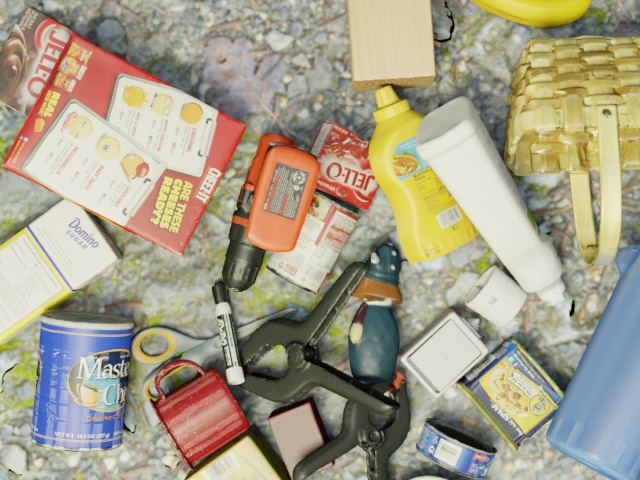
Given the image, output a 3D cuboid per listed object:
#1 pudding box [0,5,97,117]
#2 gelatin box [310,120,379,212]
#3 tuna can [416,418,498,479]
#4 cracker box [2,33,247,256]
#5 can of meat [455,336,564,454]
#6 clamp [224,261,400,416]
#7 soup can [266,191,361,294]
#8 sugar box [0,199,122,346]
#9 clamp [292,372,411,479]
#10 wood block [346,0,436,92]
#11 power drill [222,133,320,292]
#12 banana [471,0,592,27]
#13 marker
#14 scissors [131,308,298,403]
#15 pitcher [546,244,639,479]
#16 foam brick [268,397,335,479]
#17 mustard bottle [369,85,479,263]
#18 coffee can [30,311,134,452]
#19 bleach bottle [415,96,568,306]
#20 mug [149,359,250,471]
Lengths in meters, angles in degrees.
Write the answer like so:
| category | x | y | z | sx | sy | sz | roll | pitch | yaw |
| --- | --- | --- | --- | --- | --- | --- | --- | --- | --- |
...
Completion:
| category | x | y | z | sx | sy | sz | roll | pitch | yaw |
| --- | --- | --- | --- | --- | --- | --- | --- | --- | --- |
| pudding box | -0.317 | -0.195 | 1.215 | 0.090 | 0.039 | 0.113 | 29 | 93 | 1 |
| gelatin box | 0.029 | -0.082 | 1.188 | 0.089 | 0.030 | 0.073 | 25 | 89 | -29 |
| tuna can | 0.150 | 0.231 | 1.180 | 0.086 | 0.086 | 0.034 | 23 | 93 | 2 |
| cracker box | -0.213 | -0.101 | 1.173 | 0.213 | 0.072 | 0.164 | 27 | 86 | -10 |
| can of meat | 0.215 | 0.171 | 1.191 | 0.084 | 0.057 | 0.102 | -41 | 90 | 0 |
| clamp | -0.015 | 0.115 | 1.168 | 0.210 | 0.036 | 0.164 | -10 | 82 | 31 |
| soup can | -0.008 | 0.001 | 1.191 | 0.068 | 0.068 | 0.102 | 29 | 92 | 1 |
| sugar box | -0.322 | 0.035 | 1.217 | 0.176 | 0.048 | 0.093 | -35 | 89 | -1 |
| clamp | 0.058 | 0.229 | 1.179 | 0.120 | 0.039 | 0.171 | 43 | 67 | -12 |
| wood block | 0.073 | -0.273 | 1.172 | 0.091 | 0.090 | 0.206 | -4 | 90 | 2 |
| power drill | -0.058 | -0.028 | 1.135 | 0.057 | 0.188 | 0.184 | 15 | 89 | -12 |
| banana | 0.217 | -0.279 | 1.195 | 0.198 | 0.037 | 0.069 | 14 | 74 | 1 |
| marker | -0.104 | 0.103 | 1.201 | 0.020 | 0.020 | 0.121 | -14 | 68 | 2 |
| scissors | -0.132 | 0.107 | 1.224 | 0.202 | 0.016 | 0.096 | -39 | 89 | 2 |
| pitcher | 0.351 | 0.138 | 1.129 | 0.144 | 0.149 | 0.243 | 33 | 84 | -33 |
| foam brick | -0.020 | 0.223 | 1.204 | 0.053 | 0.051 | 0.078 | -20 | 90 | 3 |
| mustard bottle | 0.104 | -0.078 | 1.171 | 0.096 | 0.058 | 0.191 | -26 | 98 | -30 |
| coffee can | -0.264 | 0.155 | 1.187 | 0.103 | 0.103 | 0.140 | 6 | 91 | 2 |
| bleach bottle | 0.194 | -0.028 | 1.140 | 0.068 | 0.102 | 0.250 | -28 | 110 | 20 |
| mug | -0.137 | 0.185 | 1.185 | 0.081 | 0.093 | 0.117 | -31 | 101 | -9 |
